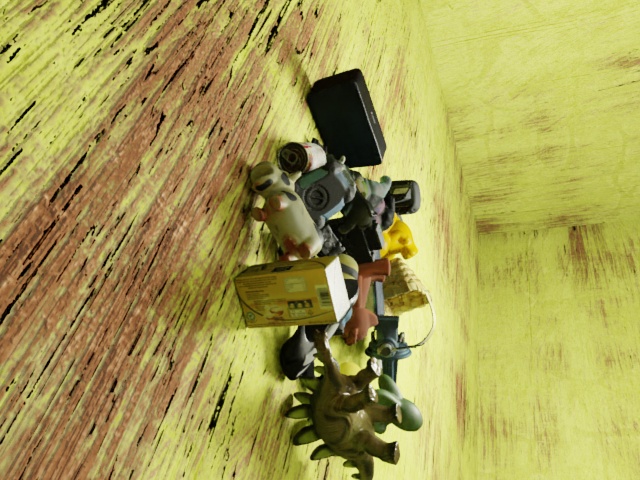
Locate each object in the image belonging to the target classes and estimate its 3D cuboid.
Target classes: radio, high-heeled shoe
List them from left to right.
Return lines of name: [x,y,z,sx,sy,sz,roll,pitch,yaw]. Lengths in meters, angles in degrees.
high-heeled shoe: [0.009,0.172,1.064,0.249,0.086,0.145,-24,128,-53]
radio: [0.067,-0.282,1.294,0.073,0.131,0.229,-70,145,-46]

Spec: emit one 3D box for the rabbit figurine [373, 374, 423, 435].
rabbit figurine: [0.155,0.397,1.264,0.121,0.170,0.159,-47,127,-61]

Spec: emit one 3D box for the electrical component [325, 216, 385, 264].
electrical component: [0.079,-0.004,1.246,0.114,0.134,0.058,67,28,-30]

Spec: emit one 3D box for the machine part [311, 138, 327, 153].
machine part: [0.010,-0.172,1.256,0.138,0.039,0.084,52,33,-48]

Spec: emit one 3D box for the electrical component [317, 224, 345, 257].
electrical component: [-0.002,-0.003,1.140,0.048,0.119,0.074,-40,114,-12]

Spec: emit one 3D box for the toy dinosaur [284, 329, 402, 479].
toy dinosaur: [0.051,0.349,1.004,0.105,0.199,0.470,-63,139,-53]

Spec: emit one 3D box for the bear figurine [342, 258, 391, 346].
bear figurine: [0.106,0.149,1.277,0.120,0.132,0.196,98,-13,-71]

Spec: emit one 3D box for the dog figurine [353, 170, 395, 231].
dog figurine: [0.108,-0.088,1.377,0.219,0.109,0.191,-29,113,-60]

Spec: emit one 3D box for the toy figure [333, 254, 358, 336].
toy figure: [0.038,0.117,1.173,0.089,0.082,0.180,11,62,-20]

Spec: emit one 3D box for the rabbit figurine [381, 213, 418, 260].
rabbit figurine: [0.192,-0.002,1.535,0.173,0.122,0.162,-22,112,-46]

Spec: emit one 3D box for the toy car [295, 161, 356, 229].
toy car: [-0.013,-0.090,1.088,0.109,0.162,0.103,55,-13,-15]

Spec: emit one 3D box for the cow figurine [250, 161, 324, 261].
cow figurine: [-0.060,-0.055,0.962,0.195,0.085,0.127,59,27,3]

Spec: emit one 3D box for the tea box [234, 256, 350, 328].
tea box: [-0.046,0.087,0.890,0.068,0.170,0.098,-38,120,-61]

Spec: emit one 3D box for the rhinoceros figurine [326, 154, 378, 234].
rhinoceros figurine: [0.050,-0.102,1.159,0.190,0.073,0.112,59,-32,28]

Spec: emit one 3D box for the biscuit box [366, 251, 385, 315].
biscuit box: [0.129,0.099,1.424,0.062,0.059,0.202,16,70,-63]

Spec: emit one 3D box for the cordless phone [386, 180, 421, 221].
cordless phone: [0.246,-0.090,1.630,0.184,0.147,0.089,60,41,-37]

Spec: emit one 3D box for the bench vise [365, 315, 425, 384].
bench vise: [0.174,0.299,1.349,0.224,0.129,0.240,-111,-160,-83]

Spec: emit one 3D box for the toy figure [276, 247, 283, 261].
toy figure: [-0.048,0.059,1.022,0.057,0.064,0.154,4,84,-51]
